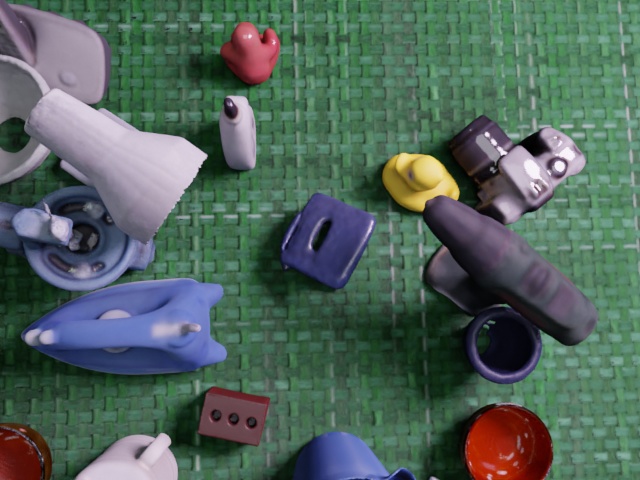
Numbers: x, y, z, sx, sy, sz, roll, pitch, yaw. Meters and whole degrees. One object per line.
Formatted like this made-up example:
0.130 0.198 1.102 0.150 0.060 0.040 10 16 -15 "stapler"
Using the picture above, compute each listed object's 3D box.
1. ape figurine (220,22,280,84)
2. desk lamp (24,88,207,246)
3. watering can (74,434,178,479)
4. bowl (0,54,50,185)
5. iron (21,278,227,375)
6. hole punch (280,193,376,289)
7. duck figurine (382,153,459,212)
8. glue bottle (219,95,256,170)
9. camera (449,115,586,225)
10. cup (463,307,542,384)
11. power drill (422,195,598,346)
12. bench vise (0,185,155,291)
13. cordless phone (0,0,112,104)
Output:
-0.091 -0.248 0.739 0.078 0.092 0.076 -1 84 -3 "ape figurine"
-0.227 -0.085 0.654 0.203 0.213 0.118 33 84 0 "desk lamp"
-0.227 0.295 0.627 0.101 0.194 0.173 16 84 -1 "watering can"
-0.404 -0.142 0.719 0.167 0.074 0.167 0 84 -3 "bowl"
-0.245 0.108 0.671 0.258 0.141 0.119 -5 85 -4 "iron"
0.007 0.003 0.721 0.101 0.091 0.109 27 84 0 "hole punch"
0.136 -0.079 0.739 0.104 0.086 0.077 29 84 0 "duck figurine"
-0.100 -0.138 0.687 0.037 0.173 0.078 1 84 -3 "glue bottle"
0.246 -0.105 0.740 0.143 0.100 0.137 -39 88 -6 "camera"
0.226 0.120 0.720 0.118 0.095 0.091 -42 88 -6 "cup"
0.196 0.037 0.670 0.229 0.208 0.076 34 84 1 "power drill"
-0.309 0.001 0.638 0.207 0.219 0.121 -7 85 -4 "bench vise"
-0.337 -0.240 0.677 0.147 0.185 0.094 13 84 -2 "cordless phone"
